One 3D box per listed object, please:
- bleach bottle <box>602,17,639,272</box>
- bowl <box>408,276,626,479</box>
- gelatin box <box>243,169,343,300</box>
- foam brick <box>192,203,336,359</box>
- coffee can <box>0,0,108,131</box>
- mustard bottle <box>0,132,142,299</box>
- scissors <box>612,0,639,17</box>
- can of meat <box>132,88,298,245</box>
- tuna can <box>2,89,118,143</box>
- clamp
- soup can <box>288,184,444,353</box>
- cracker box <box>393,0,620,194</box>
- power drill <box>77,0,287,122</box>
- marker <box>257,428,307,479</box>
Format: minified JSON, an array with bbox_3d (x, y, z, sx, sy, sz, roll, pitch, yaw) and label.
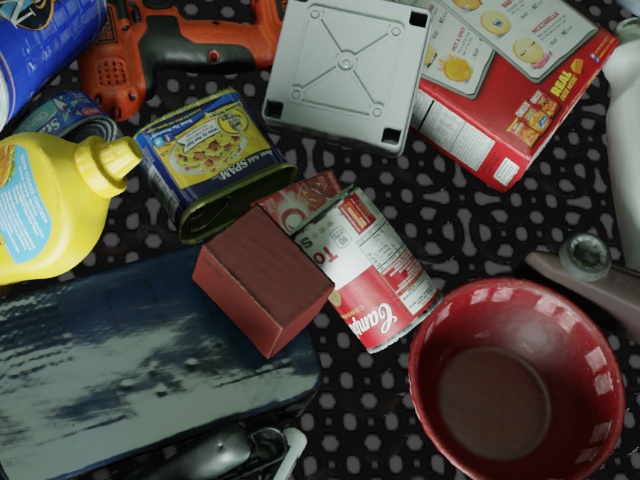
[{"bbox_3d":[0.281,-0.081,0.897,0.102,0.068,0.251,1,62,-13],"label":"bleach bottle"},{"bbox_3d":[0.135,0.110,0.772,0.162,0.055,0.162,5,63,-10],"label":"bowl"},{"bbox_3d":[-0.005,0.001,0.801,0.073,0.030,0.089,-25,84,-23],"label":"gelatin box"},{"bbox_3d":[-0.037,0.027,0.696,0.051,0.053,0.078,-38,78,-28],"label":"foam brick"},{"bbox_3d":[-0.225,-0.143,0.735,0.103,0.103,0.140,27,42,2],"label":"coffee can"},{"bbox_3d":[-0.200,-0.017,0.705,0.192,0.058,0.096,-28,73,16],"label":"mustard bottle"},{"bbox_3d":[0.242,-0.219,0.929,0.201,0.016,0.096,6,29,-36],"label":"scissors"},{"bbox_3d":[-0.083,-0.057,0.808,0.102,0.057,0.084,-27,70,-24],"label":"can of meat"},{"bbox_3d":[-0.190,-0.067,0.772,0.086,0.086,0.034,-39,77,-26],"label":"tuna can"},{"bbox_3d":[-0.098,0.160,0.678,0.171,0.120,0.039,-28,70,13],"label":"clamp"},{"bbox_3d":[0.030,0.019,0.755,0.068,0.069,0.102,-40,94,-26],"label":"soup can"},{"bbox_3d":[0.117,-0.162,0.895,0.214,0.072,0.164,36,62,8],"label":"cracker box"},{"bbox_3d":[-0.112,-0.187,0.866,0.187,0.057,0.184,-8,70,-13],"label":"power drill"},{"bbox_3d":[-0.040,0.173,0.704,0.020,0.020,0.121,30,44,3],"label":"marker"}]
